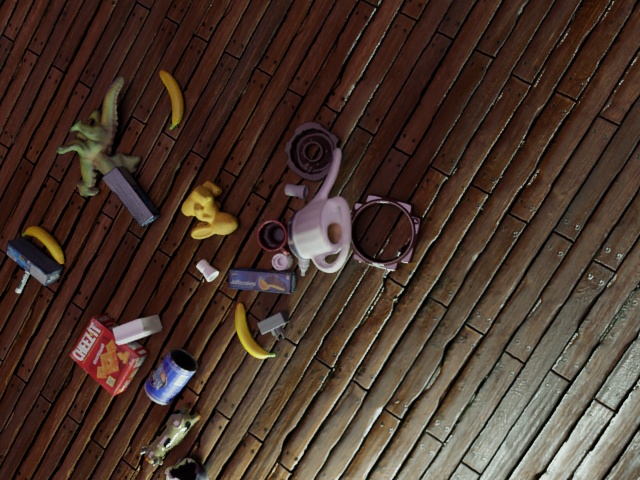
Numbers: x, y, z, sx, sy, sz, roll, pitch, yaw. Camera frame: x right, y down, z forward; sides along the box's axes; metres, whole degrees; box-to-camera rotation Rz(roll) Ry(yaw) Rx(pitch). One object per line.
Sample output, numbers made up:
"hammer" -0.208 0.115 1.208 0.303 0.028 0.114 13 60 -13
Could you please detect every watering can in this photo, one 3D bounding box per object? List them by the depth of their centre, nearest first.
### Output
"watering can" 0.004 -0.074 1.477 0.222 0.103 0.352 -17 69 45

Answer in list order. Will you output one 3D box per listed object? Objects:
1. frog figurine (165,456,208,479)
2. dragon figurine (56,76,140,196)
"frog figurine" -0.417 0.761 1.609 0.137 0.125 0.155 15 130 5
"dragon figurine" -0.698 -0.312 1.705 0.242 0.123 0.407 41 101 -7
